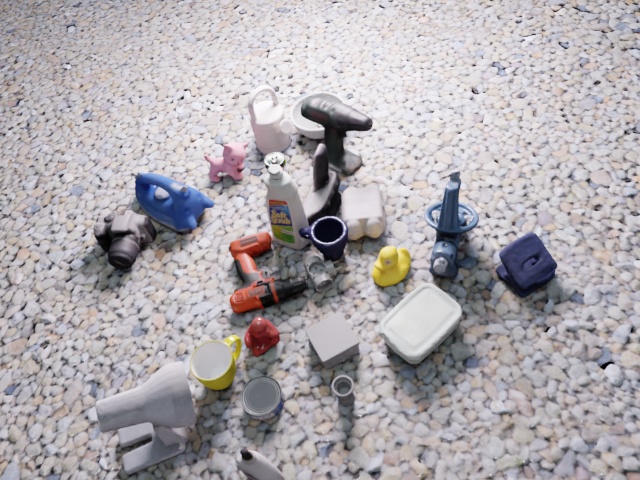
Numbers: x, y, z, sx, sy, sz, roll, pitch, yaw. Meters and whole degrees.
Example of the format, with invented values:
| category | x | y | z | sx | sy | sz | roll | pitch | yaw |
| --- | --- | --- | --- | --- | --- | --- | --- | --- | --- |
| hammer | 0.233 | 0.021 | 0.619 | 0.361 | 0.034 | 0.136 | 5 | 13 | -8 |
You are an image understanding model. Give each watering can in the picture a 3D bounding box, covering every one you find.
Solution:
| category | x | y | z | sx | sy | sz | roll | pitch | yaw |
| --- | --- | --- | --- | --- | --- | --- | --- | --- | --- |
| watering can | -0.139 | -0.336 | 1.572 | 0.172 | 0.194 | 0.101 | 17 | 58 | 22 |

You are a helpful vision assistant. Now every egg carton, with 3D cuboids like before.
| category | x | y | z | sx | sy | sz | roll | pitch | yaw |
| --- | --- | --- | --- | --- | --- | --- | --- | --- | --- |
| egg carton | 0.107 | -0.069 | 1.407 | 0.107 | 0.069 | 0.150 | -6 | 52 | 5 |

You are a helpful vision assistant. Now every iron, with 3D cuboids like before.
| category | x | y | z | sx | sy | sz | roll | pitch | yaw |
| --- | --- | --- | --- | --- | --- | --- | --- | --- | --- |
| iron | -0.411 | -0.125 | 1.493 | 0.257 | 0.142 | 0.119 | 20 | 59 | 23 |

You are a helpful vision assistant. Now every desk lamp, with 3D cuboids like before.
| category | x | y | z | sx | sy | sz | roll | pitch | yaw |
| --- | --- | --- | --- | --- | --- | --- | --- | --- | --- |
| desk lamp | -0.316 | 0.336 | 1.083 | 0.203 | 0.214 | 0.117 | -23 | 53 | -7 |

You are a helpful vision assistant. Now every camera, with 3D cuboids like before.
| category | x | y | z | sx | sy | sz | roll | pitch | yaw |
| --- | --- | --- | --- | --- | --- | --- | --- | --- | --- |
| camera | -0.505 | -0.002 | 1.443 | 0.143 | 0.101 | 0.137 | -2 | 53 | 8 |

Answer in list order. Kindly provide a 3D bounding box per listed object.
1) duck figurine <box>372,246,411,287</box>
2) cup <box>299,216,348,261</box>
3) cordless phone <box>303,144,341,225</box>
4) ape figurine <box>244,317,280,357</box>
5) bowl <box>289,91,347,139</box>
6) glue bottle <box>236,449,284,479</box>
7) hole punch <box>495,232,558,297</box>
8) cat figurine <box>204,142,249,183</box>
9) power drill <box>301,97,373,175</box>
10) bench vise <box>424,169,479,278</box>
| category | x | y | z | sx | sy | sz | roll | pitch | yaw |
| --- | --- | --- | --- | --- | --- | --- | --- | --- | --- |
| duck figurine | 0.161 | 0.046 | 1.300 | 0.105 | 0.086 | 0.077 | -38 | 56 | -18 |
| cup | 0.012 | 0.005 | 1.351 | 0.117 | 0.095 | 0.091 | 2 | 54 | 12 |
| cordless phone | -0.009 | -0.133 | 1.402 | 0.094 | 0.185 | 0.147 | 7 | 55 | 15 |
| ape figurine | -0.127 | 0.198 | 1.231 | 0.077 | 0.092 | 0.076 | 2 | 54 | 11 |
| bowl | 0.001 | -0.341 | 1.628 | 0.167 | 0.075 | 0.167 | -5 | 53 | 6 |
| glue bottle | -0.116 | 0.403 | 1.023 | 0.078 | 0.173 | 0.037 | 16 | 58 | 21 |
| hole punch | 0.451 | 0.052 | 1.242 | 0.109 | 0.091 | 0.100 | -30 | 54 | -13 |
| cat figurine | -0.251 | -0.222 | 1.554 | 0.127 | 0.118 | 0.067 | -7 | 52 | 5 |
| power drill | 0.052 | -0.273 | 1.483 | 0.228 | 0.209 | 0.076 | 32 | 64 | 29 |
| bench vise | 0.293 | -0.033 | 1.252 | 0.121 | 0.220 | 0.207 | -5 | 53 | 6 |
